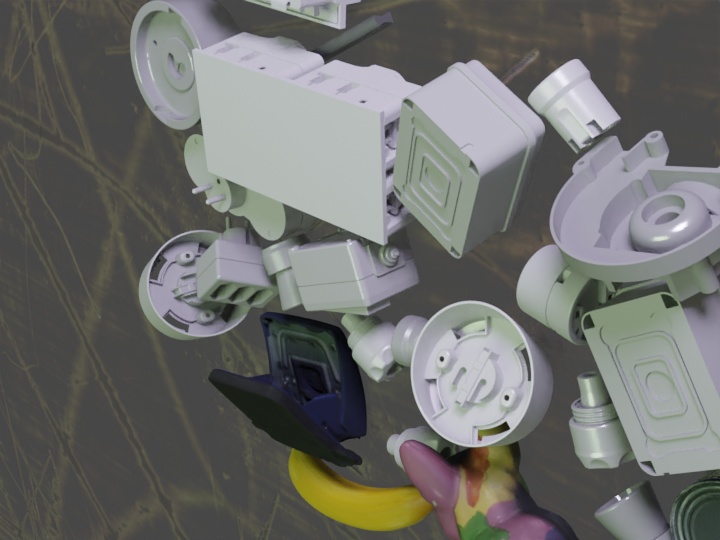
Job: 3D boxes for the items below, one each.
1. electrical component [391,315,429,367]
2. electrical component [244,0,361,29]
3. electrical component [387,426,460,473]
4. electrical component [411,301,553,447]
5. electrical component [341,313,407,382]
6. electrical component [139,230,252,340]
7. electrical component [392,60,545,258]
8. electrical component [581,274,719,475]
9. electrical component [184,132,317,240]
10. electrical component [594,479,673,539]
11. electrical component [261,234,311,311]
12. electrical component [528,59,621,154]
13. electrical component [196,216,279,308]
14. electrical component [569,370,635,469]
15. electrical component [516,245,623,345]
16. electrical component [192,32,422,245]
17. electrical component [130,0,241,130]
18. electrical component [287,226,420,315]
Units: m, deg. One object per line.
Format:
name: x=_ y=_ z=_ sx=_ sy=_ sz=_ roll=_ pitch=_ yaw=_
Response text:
electrical component: x=0.054 y=0.058 z=0.831 sx=0.046 sy=0.040 sz=0.040 roll=12 pitch=117 yaw=39
electrical component: x=-0.063 y=-0.230 z=0.803 sx=0.121 sy=0.063 sz=0.078 roll=26 pitch=126 yaw=38
electrical component: x=0.049 y=0.148 z=0.876 sx=0.062 sy=0.043 sz=0.043 roll=7 pitch=113 yaw=48
electrical component: x=0.086 y=0.076 z=0.761 sx=0.099 sy=0.064 sz=0.099 roll=-9 pitch=72 yaw=29
electrical component: x=0.010 y=0.058 z=0.876 sx=0.062 sy=0.043 sz=0.043 roll=46 pitch=136 yaw=25
electrical component: x=-0.153 y=0.016 z=1.000 sx=0.064 sy=0.099 sz=0.099 roll=-25 pitch=89 yaw=57
electrical component: x=0.070 y=-0.072 z=0.710 sx=0.078 sy=0.057 sz=0.113 roll=48 pitch=158 yaw=22
electrical component: x=0.197 y=0.061 z=0.656 sx=0.078 sy=0.057 sz=0.113 roll=-22 pitch=91 yaw=51
electrical component: x=-0.108 y=-0.072 z=0.921 sx=0.138 sy=0.074 sz=0.052 roll=37 pitch=132 yaw=31
electrical component: x=0.193 y=0.177 z=0.728 sx=0.055 sy=0.045 sz=0.045 roll=57 pitch=140 yaw=12
electrical component: x=-0.056 y=0.002 z=0.921 sx=0.045 sy=0.045 sz=0.055 roll=-21 pitch=91 yaw=51
electrical component: x=0.133 y=-0.100 z=0.665 sx=0.046 sy=0.040 sz=0.040 roll=53 pitch=139 yaw=8
electrical component: x=-0.108 y=-0.013 z=0.963 sx=0.047 sy=0.066 sz=0.076 roll=-40 pitch=49 yaw=50
electrical component: x=0.162 y=0.099 z=0.726 sx=0.043 sy=0.043 sz=0.062 roll=-5 pitch=102 yaw=49
electrical component: x=0.136 y=0.015 z=0.706 sx=0.047 sy=0.055 sz=0.055 roll=30 pitch=129 yaw=40
electrical component: x=-0.036 y=-0.106 z=0.817 sx=0.186 sy=0.060 sz=0.105 roll=24 pitch=132 yaw=34
electrical component: x=-0.139 y=-0.179 z=0.915 sx=0.108 sy=0.060 sz=0.108 roll=24 pitch=125 yaw=40
electrical component: x=0.000 y=0.000 z=0.844 sx=0.096 sy=0.062 sz=0.061 roll=-7 pitch=103 yaw=49
